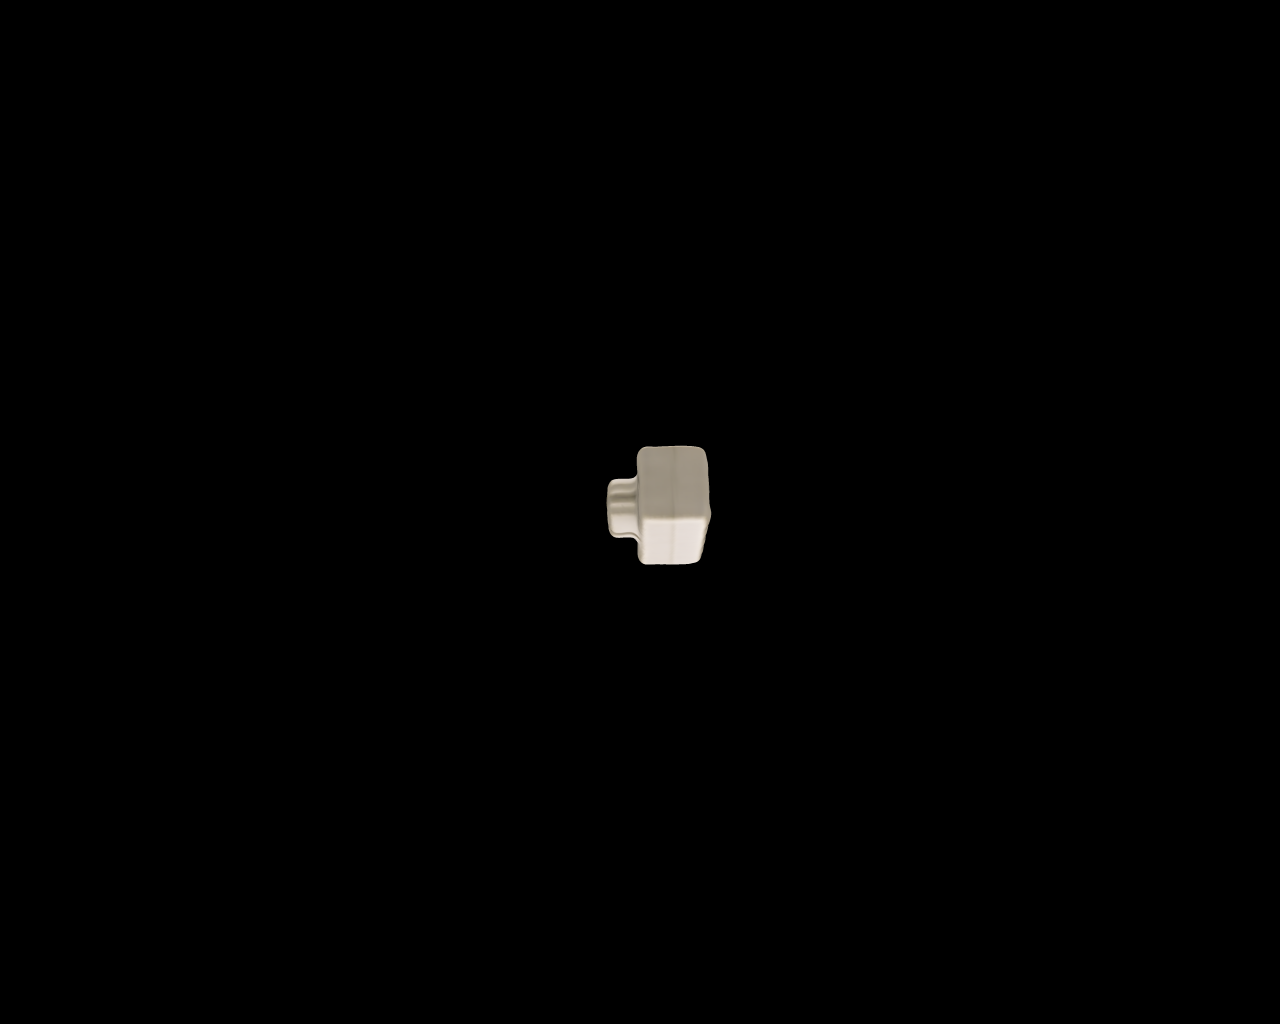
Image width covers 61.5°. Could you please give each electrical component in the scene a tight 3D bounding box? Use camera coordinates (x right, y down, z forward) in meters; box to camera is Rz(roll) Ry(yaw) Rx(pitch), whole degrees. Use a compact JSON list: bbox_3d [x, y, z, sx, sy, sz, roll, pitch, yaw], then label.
[{"bbox_3d":[0.001,-0.003,0.650,0.076,0.047,0.083,0,-21,0],"label":"electrical component"}]
